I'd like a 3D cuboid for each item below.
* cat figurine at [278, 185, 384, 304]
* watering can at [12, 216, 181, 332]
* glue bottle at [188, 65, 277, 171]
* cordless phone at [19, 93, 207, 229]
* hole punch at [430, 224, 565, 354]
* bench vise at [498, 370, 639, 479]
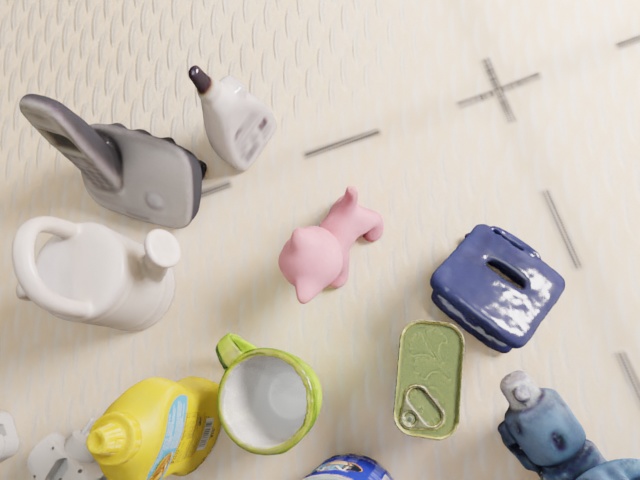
[{"bbox_3d":[0.005,0.002,0.574,0.067,0.118,0.128,32,85,16],"label":"cat figurine"},{"bbox_3d":[-0.224,0.029,0.571,0.173,0.194,0.101,-36,73,1],"label":"watering can"},{"bbox_3d":[-0.096,-0.134,0.596,0.037,0.173,0.078,33,85,17],"label":"glue bottle"},{"bbox_3d":[-0.212,-0.085,0.600,0.147,0.185,0.094,13,80,14],"label":"cordless phone"},{"bbox_3d":[0.168,0.041,0.548,0.108,0.091,0.101,37,86,17],"label":"hole punch"},{"bbox_3d":[0.206,0.204,0.435,0.207,0.220,0.121,37,86,17],"label":"bench vise"}]
